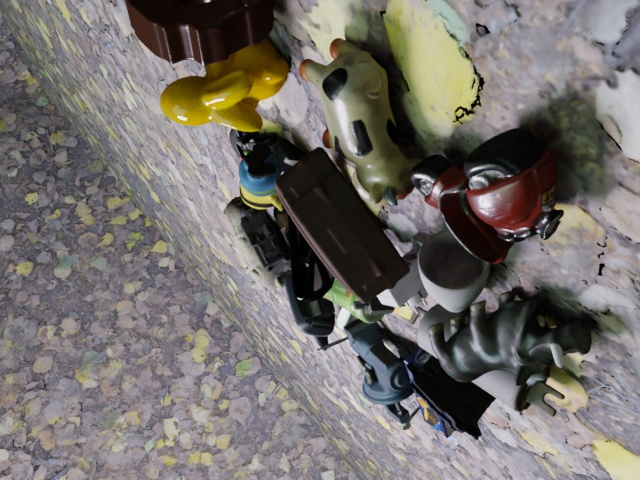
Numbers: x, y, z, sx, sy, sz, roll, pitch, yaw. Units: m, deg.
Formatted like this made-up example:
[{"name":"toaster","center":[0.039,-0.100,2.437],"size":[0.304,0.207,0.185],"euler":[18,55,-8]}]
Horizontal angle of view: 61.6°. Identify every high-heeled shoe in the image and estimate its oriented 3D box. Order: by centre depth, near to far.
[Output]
[{"name":"high-heeled shoe","center":[-0.040,-0.029,0.852],"size":[0.086,0.145,0.248],"euler":[-18,106,39]}]

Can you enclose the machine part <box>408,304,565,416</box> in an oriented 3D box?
[{"name":"machine part","center":[0.220,0.156,0.740],"size":[0.243,0.079,0.079],"euler":[32,152,45]}]

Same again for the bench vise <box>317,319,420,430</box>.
[{"name":"bench vise","center":[0.126,0.276,1.085],"size":[0.224,0.129,0.240],"euler":[15,131,58]}]

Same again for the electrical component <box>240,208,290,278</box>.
[{"name":"electrical component","center":[-0.104,-0.001,1.065],"size":[0.134,0.058,0.115],"euler":[62,180,14]}]

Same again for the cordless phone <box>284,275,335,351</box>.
[{"name":"cordless phone","center":[-0.011,0.162,1.207],"size":[0.184,0.089,0.147],"euler":[73,177,-57]}]

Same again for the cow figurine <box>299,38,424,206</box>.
[{"name":"cow figurine","center":[0.058,-0.121,0.620],"size":[0.127,0.085,0.194],"euler":[40,157,47]}]

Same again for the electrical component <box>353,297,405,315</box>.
[{"name":"electrical component","center":[0.100,0.093,0.910],"size":[0.021,0.094,0.063],"euler":[99,168,-63]}]

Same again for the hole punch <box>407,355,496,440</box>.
[{"name":"hole punch","center":[0.211,0.222,0.827],"size":[0.142,0.116,0.092],"euler":[45,167,20]}]

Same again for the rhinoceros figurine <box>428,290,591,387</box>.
[{"name":"rhinoceros figurine","center":[0.216,0.121,0.631],"size":[0.190,0.073,0.112],"euler":[-29,72,45]}]

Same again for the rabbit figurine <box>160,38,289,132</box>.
[{"name":"rabbit figurine","center":[-0.135,-0.208,0.756],"size":[0.163,0.173,0.121],"euler":[42,154,37]}]

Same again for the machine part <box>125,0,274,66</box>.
[{"name":"machine part","center":[-0.148,-0.289,0.658],"size":[0.179,0.179,0.056],"euler":[42,155,25]}]

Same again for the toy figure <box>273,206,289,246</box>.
[{"name":"toy figure","center":[-0.049,-0.021,1.056],"size":[0.064,0.058,0.154],"euler":[-25,104,32]}]

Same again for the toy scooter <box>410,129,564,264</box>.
[{"name":"toy scooter","center":[0.172,-0.031,0.532],"size":[0.135,0.075,0.184],"euler":[56,163,-10]}]

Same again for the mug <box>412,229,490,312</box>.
[{"name":"mug","center":[0.159,0.042,0.677],"size":[0.110,0.081,0.107],"euler":[36,163,32]}]

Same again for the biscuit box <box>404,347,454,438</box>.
[{"name":"biscuit box","center":[0.212,0.273,0.977],"size":[0.063,0.059,0.202],"euler":[29,150,47]}]

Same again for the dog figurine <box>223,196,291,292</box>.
[{"name":"dog figurine","center":[-0.141,0.007,1.205],"size":[0.173,0.121,0.190],"euler":[27,147,48]}]

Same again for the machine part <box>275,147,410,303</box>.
[{"name":"machine part","center":[0.026,-0.023,0.735],"size":[0.201,0.087,0.201],"euler":[53,-173,-10]}]

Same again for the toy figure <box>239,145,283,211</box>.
[{"name":"toy figure","center":[-0.107,-0.110,0.958],"size":[0.089,0.082,0.180],"euler":[10,169,3]}]
